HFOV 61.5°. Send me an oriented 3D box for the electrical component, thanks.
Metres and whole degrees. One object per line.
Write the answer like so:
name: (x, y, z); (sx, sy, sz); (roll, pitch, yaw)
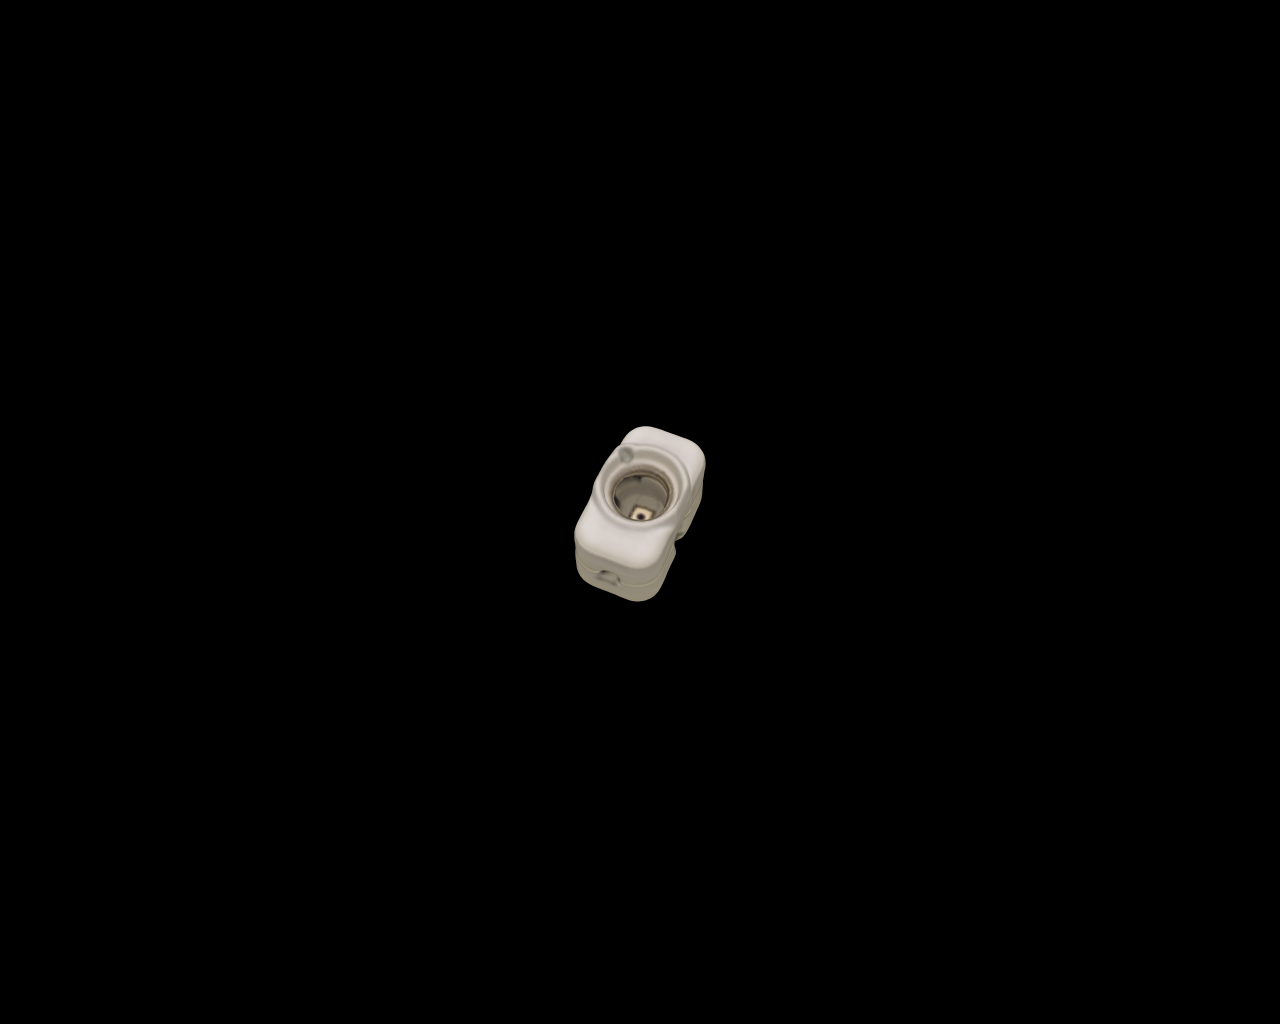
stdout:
electrical component: (0.001, -0.003, 0.650); (0.054, 0.095, 0.059); (21, -28, 12)
